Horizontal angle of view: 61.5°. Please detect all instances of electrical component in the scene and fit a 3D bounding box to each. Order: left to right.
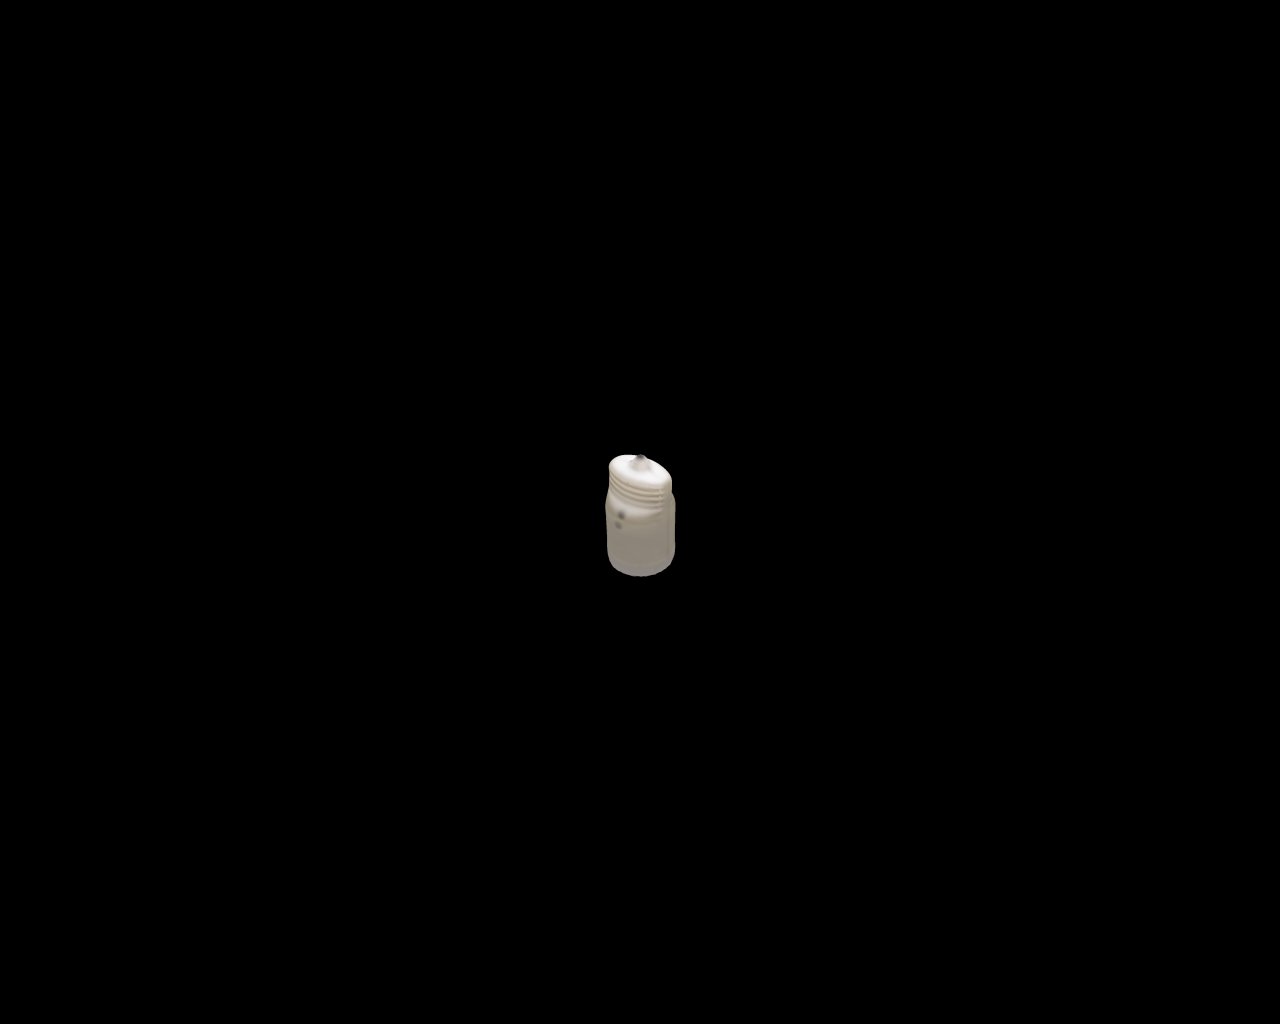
[{"bbox_3d":[0.001,-0.003,0.650,0.043,0.080,0.043,0,38,0],"label":"electrical component"}]
